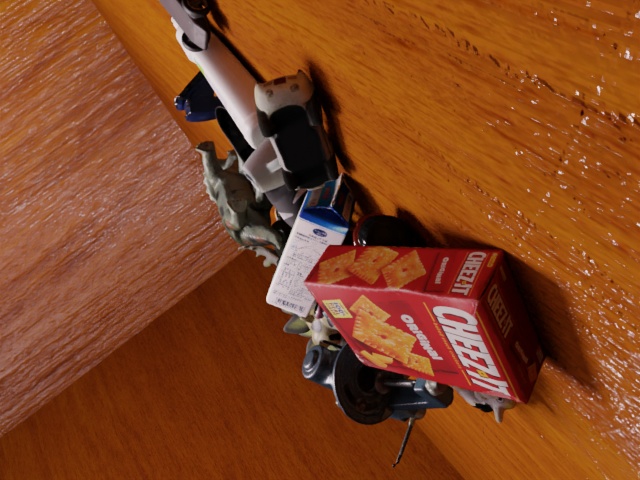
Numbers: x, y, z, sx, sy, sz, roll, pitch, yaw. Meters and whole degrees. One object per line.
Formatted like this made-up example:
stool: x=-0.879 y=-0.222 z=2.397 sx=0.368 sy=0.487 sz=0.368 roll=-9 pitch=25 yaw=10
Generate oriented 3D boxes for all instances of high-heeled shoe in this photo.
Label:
high-heeled shoe: x=-0.091 y=-0.123 z=0.881 sx=0.145 sy=0.086 sz=0.249 roll=22 pitch=-144 yaw=-46

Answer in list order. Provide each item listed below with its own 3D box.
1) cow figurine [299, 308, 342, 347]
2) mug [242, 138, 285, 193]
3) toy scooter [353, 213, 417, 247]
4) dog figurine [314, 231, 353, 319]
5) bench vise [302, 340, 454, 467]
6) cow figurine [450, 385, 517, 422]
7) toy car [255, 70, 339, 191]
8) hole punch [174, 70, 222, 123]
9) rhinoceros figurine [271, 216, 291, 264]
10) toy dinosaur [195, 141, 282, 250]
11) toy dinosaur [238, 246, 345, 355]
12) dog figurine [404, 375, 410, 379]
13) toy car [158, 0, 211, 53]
cow figurine: x=0.032 y=0.137 z=1.084 sx=0.127 sy=0.194 sz=0.085 roll=37 pitch=-153 yaw=33
mug: x=-0.057 y=-0.116 z=0.789 sx=0.080 sy=0.107 sz=0.110 roll=53 pitch=174 yaw=-18
toy scooter: x=0.109 y=0.043 z=0.699 sx=0.184 sy=0.075 sz=0.135 roll=47 pitch=174 yaw=0
dog figurine: x=0.109 y=0.100 z=0.851 sx=0.219 sy=0.191 sz=0.108 roll=21 pitch=161 yaw=-10
bench vise: x=0.099 y=0.208 z=0.743 sx=0.223 sy=0.129 sz=0.241 roll=41 pitch=149 yaw=-18
cow figurine: x=0.229 y=0.204 z=0.738 sx=0.098 sy=0.068 sz=0.167 roll=46 pitch=175 yaw=-1
toy car: x=-0.025 y=-0.125 z=0.668 sx=0.201 sy=0.074 sz=0.056 roll=66 pitch=-168 yaw=-61
hole punch: x=-0.195 y=-0.252 z=0.963 sx=0.092 sy=0.116 sz=0.142 roll=45 pitch=174 yaw=-15
rhinoceros figurine: x=-0.045 y=0.034 z=1.113 sx=0.112 sy=0.073 sz=0.190 roll=18 pitch=146 yaw=57
toy dinosaur: x=-0.149 y=-0.067 z=1.051 sx=0.192 sy=0.131 sz=0.405 roll=85 pitch=166 yaw=-49
toy dinosaur: x=0.010 y=0.152 z=1.208 sx=0.471 sy=0.198 sz=0.105 roll=49 pitch=-170 yaw=9
dog figurine: x=0.111 y=0.216 z=1.015 sx=0.173 sy=0.190 sz=0.121 roll=45 pitch=170 yaw=48
toy car: x=-0.215 y=-0.363 z=0.779 sx=0.202 sy=0.053 sz=0.089 roll=50 pitch=153 yaw=9
